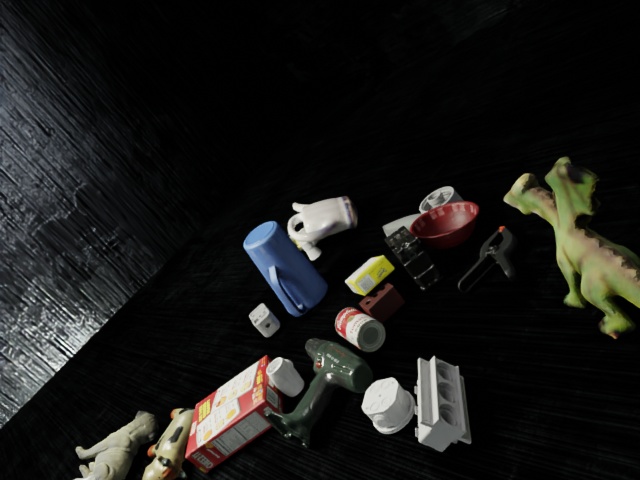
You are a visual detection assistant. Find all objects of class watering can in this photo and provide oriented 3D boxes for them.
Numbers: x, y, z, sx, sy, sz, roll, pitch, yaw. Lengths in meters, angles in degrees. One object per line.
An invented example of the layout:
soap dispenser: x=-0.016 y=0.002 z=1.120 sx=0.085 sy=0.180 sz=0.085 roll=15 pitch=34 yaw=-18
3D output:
watering can: x=0.005 y=-0.083 z=1.644 sx=0.224 sy=0.102 sz=0.353 roll=-14 pitch=22 yaw=1

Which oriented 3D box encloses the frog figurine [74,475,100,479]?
frog figurine: x=-0.492 y=0.589 z=1.133 sx=0.160 sy=0.139 sz=0.121 roll=-13 pitch=-14 yaw=-9

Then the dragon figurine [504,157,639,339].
dragon figurine: x=0.386 y=-0.002 z=0.727 sx=0.122 sy=0.240 sz=0.415 roll=-34 pitch=18 yaw=2
